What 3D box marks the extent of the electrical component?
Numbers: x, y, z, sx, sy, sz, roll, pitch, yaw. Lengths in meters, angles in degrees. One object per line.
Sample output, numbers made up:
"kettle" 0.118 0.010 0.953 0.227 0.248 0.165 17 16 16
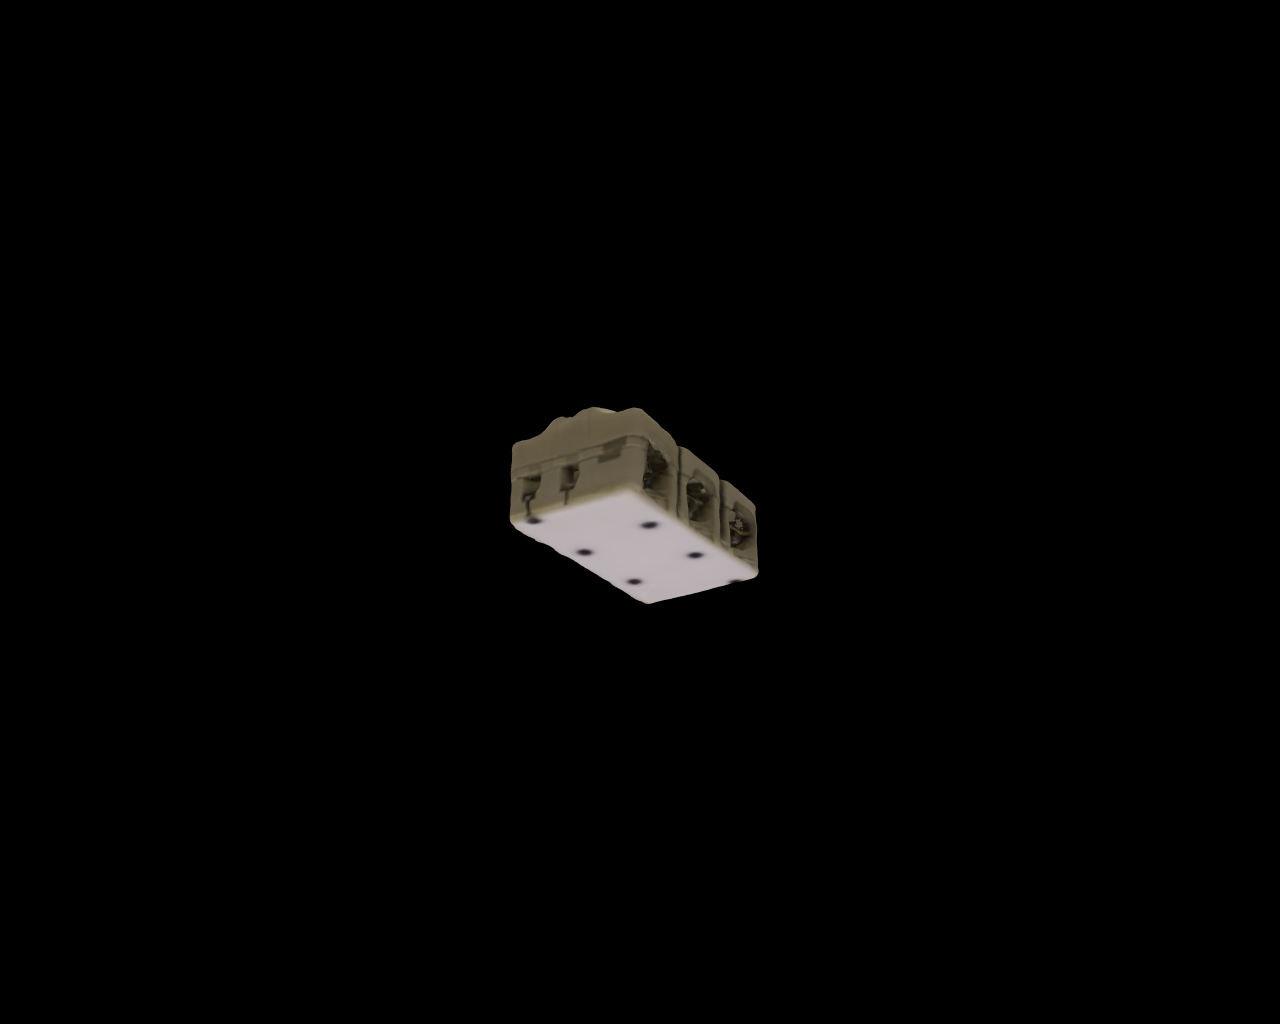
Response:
"electrical component" 0.001 -0.003 0.650 0.089 0.062 0.150 -16 -31 28
